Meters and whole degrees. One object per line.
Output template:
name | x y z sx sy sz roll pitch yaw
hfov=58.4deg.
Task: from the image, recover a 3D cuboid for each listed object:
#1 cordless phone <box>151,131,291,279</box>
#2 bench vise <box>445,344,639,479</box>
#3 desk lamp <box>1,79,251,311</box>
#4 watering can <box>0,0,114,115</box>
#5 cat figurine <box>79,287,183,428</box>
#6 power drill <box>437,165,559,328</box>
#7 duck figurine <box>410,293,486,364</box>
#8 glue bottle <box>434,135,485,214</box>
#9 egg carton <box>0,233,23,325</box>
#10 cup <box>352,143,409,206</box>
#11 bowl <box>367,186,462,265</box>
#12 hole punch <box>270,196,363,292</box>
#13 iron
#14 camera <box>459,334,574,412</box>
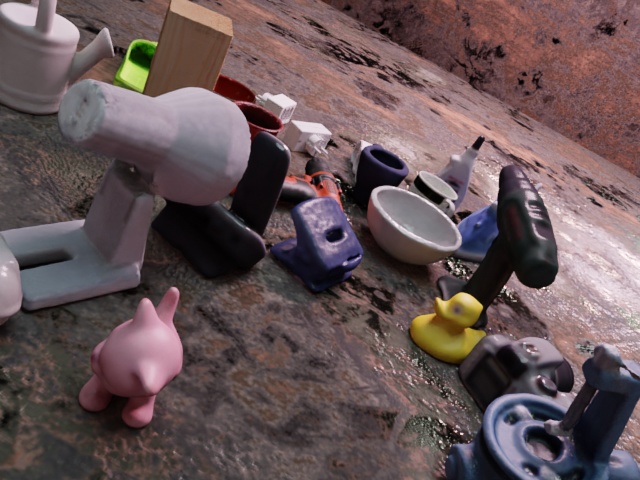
cordless phone | -0.110 -0.063 0.675 0.147 0.185 0.094 36 30 13
bench vise | 0.255 0.189 0.564 0.208 0.219 0.121 10 34 -31
desk lamp | -0.189 -0.054 0.562 0.117 0.213 0.204 42 31 23
watering can | -0.373 -0.279 0.775 0.100 0.194 0.173 44 32 26
cat figurine | -0.144 0.089 0.473 0.067 0.117 0.128 25 29 -7
power drill | 0.265 0.017 0.858 0.076 0.208 0.229 20 30 -16
duck figurine | 0.183 0.111 0.763 0.105 0.086 0.077 21 30 -14
glue bottle | 0.276 -0.135 1.145 0.078 0.173 0.037 23 29 -10
egg carton | -0.321 0.018 0.479 0.150 0.069 0.107 44 32 26
cup | 0.096 -0.117 1.038 0.092 0.095 0.117 16 31 -22
bowl | 0.141 -0.012 0.932 0.168 0.074 0.167 22 30 -13
hole punch | 0.007 0.003 0.773 0.101 0.091 0.109 40 31 19
iron | 0.345 -0.043 1.094 0.118 0.141 0.259 43 32 24
camera | 0.274 0.181 0.717 0.137 0.100 0.142 5 37 -36
